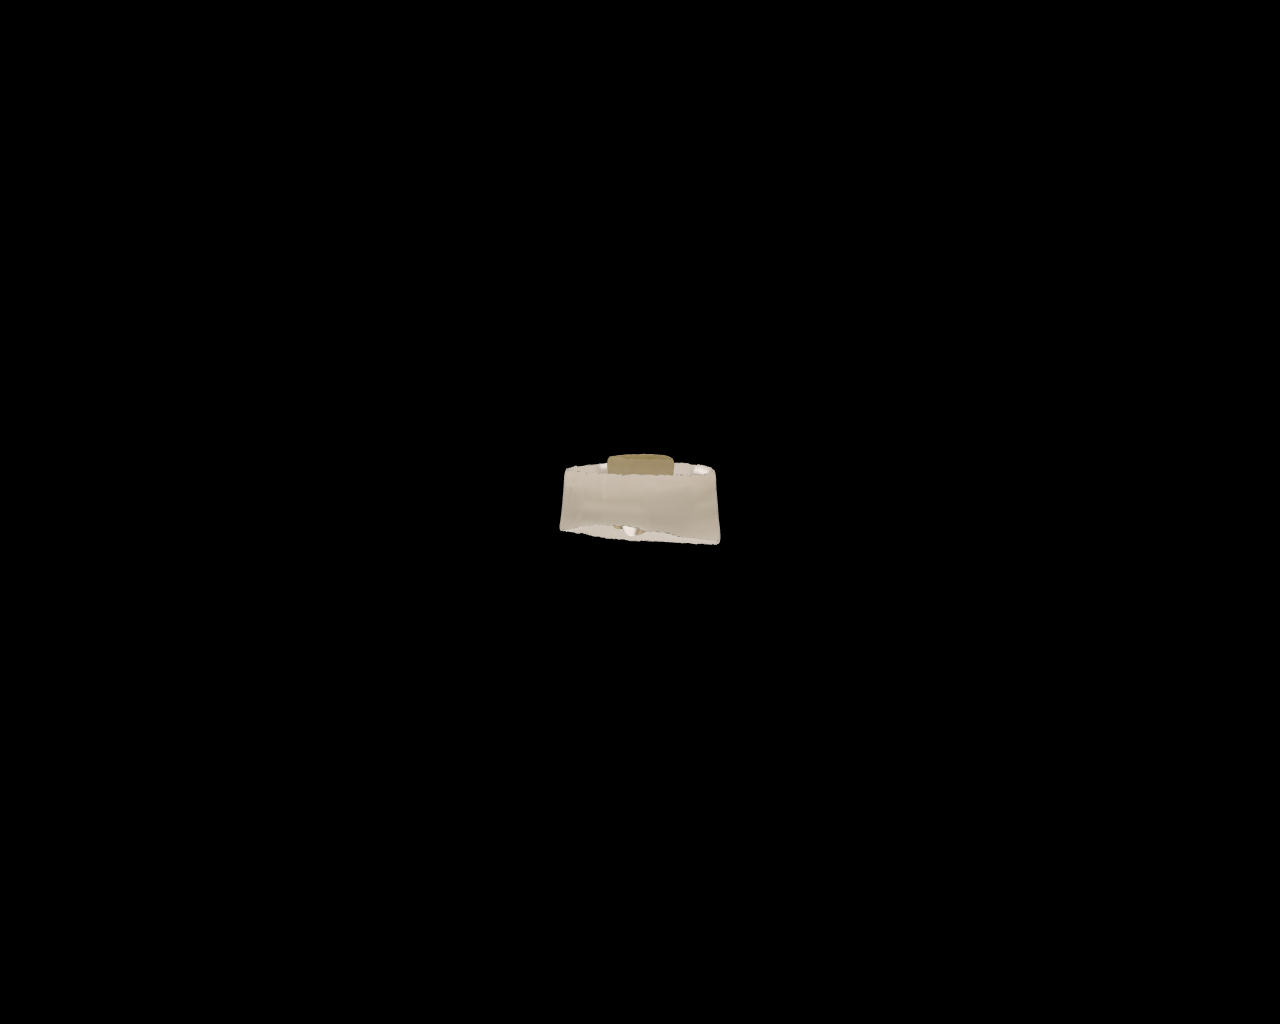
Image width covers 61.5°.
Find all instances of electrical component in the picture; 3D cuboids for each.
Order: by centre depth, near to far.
[{"bbox_3d":[0.001,-0.003,0.650,0.099,0.064,0.099,0,8,0],"label":"electrical component"}]
